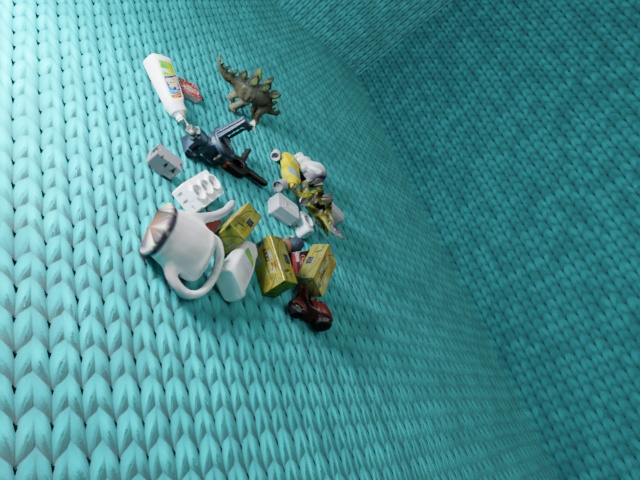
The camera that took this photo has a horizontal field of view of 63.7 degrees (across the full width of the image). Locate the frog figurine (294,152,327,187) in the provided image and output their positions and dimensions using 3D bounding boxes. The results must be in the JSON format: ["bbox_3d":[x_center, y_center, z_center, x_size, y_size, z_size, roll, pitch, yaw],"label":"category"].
[{"bbox_3d":[-0.044,-0.320,2.270,0.138,0.121,0.160,-13,82,-45],"label":"frog figurine"}]

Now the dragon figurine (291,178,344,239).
[{"bbox_3d":[0.006,-0.102,2.032,0.418,0.122,0.238,61,-2,32],"label":"dragon figurine"}]

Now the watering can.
[{"bbox_3d":[-0.334,-0.017,1.341,0.221,0.103,0.356,40,42,-33],"label":"watering can"}]
